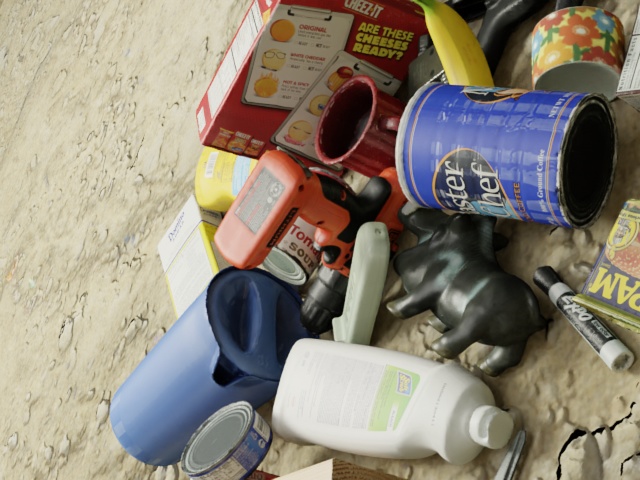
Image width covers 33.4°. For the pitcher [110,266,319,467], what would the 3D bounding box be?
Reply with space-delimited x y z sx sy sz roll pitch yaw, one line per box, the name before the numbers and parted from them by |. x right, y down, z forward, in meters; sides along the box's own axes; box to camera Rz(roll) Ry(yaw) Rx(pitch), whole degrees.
pitcher | -0.115 0.136 1.120 0.243 0.149 0.145 -43 54 39

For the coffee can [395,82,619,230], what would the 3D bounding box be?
coffee can | 0.144 -0.067 0.826 0.141 0.102 0.103 10 78 37

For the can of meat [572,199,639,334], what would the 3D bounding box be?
can of meat | 0.234 0.024 0.721 0.102 0.057 0.084 27 90 58

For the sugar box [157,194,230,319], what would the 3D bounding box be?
sugar box | -0.146 0.030 1.295 0.093 0.048 0.176 -53 31 21

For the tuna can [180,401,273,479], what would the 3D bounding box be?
tuna can | -0.085 0.191 0.978 0.086 0.033 0.086 -35 21 15

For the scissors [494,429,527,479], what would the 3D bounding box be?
scissors | 0.120 0.247 0.787 0.202 0.016 0.096 -59 34 13

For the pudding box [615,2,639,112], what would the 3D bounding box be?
pudding box | 0.277 -0.144 0.778 0.114 0.039 0.090 1 72 59

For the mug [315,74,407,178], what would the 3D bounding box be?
mug | 0.061 -0.103 1.032 0.117 0.081 0.093 0 70 56

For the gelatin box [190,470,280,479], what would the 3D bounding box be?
gelatin box | -0.073 0.236 1.027 0.089 0.073 0.030 -14 59 53

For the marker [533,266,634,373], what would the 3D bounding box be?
marker | 0.193 0.055 0.795 0.020 0.020 0.121 -56 33 17

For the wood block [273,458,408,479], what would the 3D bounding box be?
wood block | -0.021 0.262 0.918 0.207 0.090 0.091 -31 46 45

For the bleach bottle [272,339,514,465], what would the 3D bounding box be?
bleach bottle | 0.060 0.145 0.900 0.251 0.068 0.102 4 78 54

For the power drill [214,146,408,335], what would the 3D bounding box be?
power drill | -0.006 0.001 0.974 0.057 0.187 0.184 41 106 36

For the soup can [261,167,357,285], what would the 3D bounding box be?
soup can | -0.015 -0.014 1.072 0.069 0.068 0.102 -5 44 55

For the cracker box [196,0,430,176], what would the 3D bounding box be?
cracker box | -0.009 -0.172 1.078 0.214 0.164 0.072 -57 32 32

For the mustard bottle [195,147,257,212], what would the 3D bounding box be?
mustard bottle | -0.077 -0.084 1.249 0.192 0.058 0.096 0 72 57

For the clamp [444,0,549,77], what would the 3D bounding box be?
clamp | 0.168 -0.214 0.987 0.210 0.036 0.164 -45 39 38

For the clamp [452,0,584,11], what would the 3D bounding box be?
clamp | 0.197 -0.233 0.911 0.171 0.120 0.039 -58 -10 8

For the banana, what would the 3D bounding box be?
banana | 0.127 -0.125 0.939 0.037 0.069 0.198 -18 90 53
